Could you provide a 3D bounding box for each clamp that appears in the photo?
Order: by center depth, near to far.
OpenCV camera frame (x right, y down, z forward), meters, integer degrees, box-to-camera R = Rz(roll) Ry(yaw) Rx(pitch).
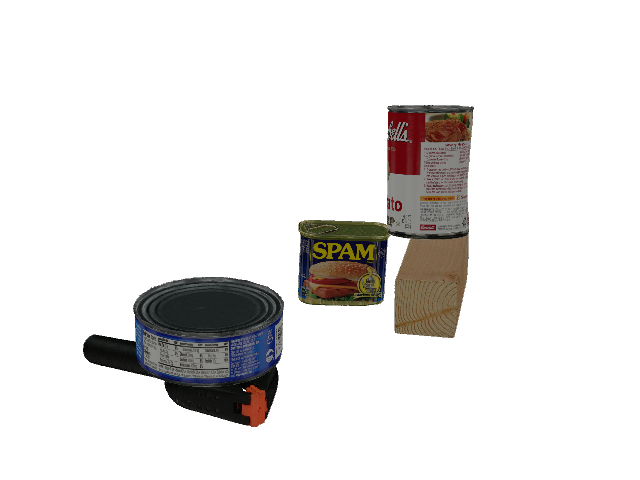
[{"bbox_3d":[-0.089,0.107,0.916,0.164,0.036,0.210,-9,17,-34],"label":"clamp"}]

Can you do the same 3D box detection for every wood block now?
[{"bbox_3d":[0.172,0.061,1.624,0.091,0.090,0.206,4,22,11],"label":"wood block"}]

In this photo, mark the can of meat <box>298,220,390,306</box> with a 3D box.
[{"bbox_3d":[0.024,0.026,1.192,0.102,0.084,0.057,2,17,-2],"label":"can of meat"}]

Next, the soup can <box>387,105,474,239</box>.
[{"bbox_3d":[0.087,-0.056,0.851,0.068,0.102,0.068,0,9,0],"label":"soup can"}]

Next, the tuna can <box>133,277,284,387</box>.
[{"bbox_3d":[-0.064,0.051,0.614,0.086,0.034,0.086,1,19,0],"label":"tuna can"}]
